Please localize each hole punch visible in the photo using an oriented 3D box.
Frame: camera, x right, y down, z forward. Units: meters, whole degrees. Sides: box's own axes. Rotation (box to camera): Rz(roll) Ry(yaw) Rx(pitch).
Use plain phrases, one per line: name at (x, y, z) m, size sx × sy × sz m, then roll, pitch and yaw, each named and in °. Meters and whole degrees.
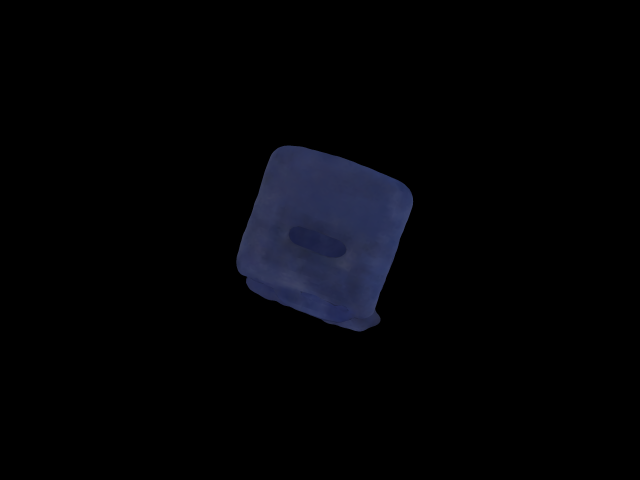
hole punch at (0.004, 0.001, 0.400) m, size 0.108 × 0.091 × 0.101 m, roll 19°, pitch 70°, yaw 7°
